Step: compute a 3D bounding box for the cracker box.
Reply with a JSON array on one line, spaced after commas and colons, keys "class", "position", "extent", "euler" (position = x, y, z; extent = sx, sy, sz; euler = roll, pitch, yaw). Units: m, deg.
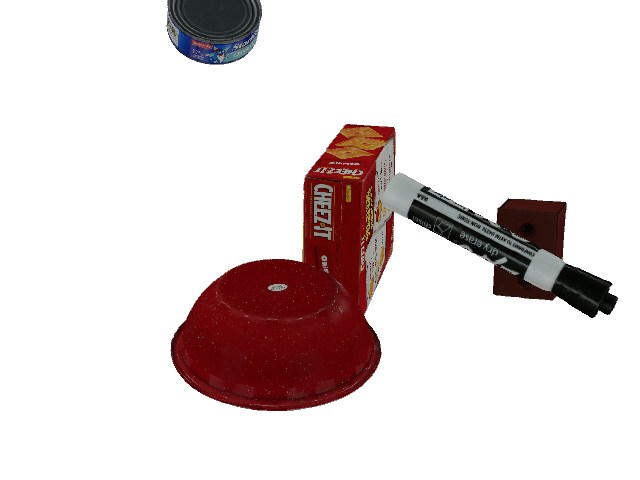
[{"class": "cracker box", "position": [0.034, -0.026, 1.204], "extent": [0.072, 0.164, 0.213], "euler": [5, 22, 12]}]

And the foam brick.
[{"class": "foam brick", "position": [0.179, 0.007, 0.909], "extent": [0.053, 0.078, 0.051], "euler": [5, 15, 20]}]

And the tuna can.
[{"class": "tuna can", "position": [-0.098, -0.203, 0.977], "extent": [0.086, 0.086, 0.034], "euler": [0, -32, -11]}]

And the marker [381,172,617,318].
[{"class": "marker", "position": [0.085, 0.002, 0.510], "extent": [0.121, 0.020, 0.020], "euler": [29, 10, 18]}]

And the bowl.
[{"class": "bowl", "position": [-0.033, 0.059, 0.807], "extent": [0.162, 0.055, 0.162], "euler": [1, 28, -1]}]
